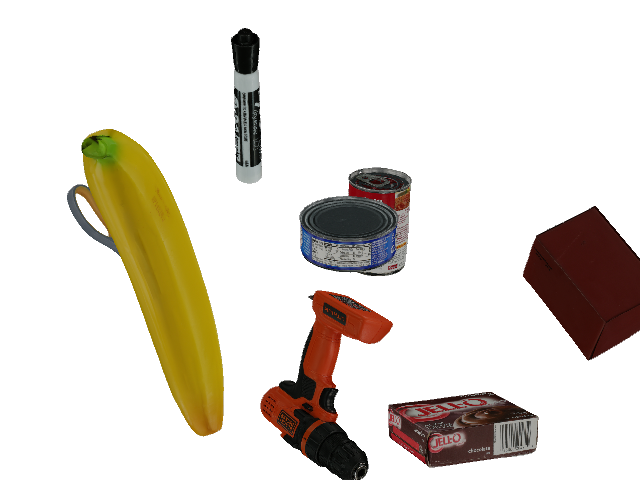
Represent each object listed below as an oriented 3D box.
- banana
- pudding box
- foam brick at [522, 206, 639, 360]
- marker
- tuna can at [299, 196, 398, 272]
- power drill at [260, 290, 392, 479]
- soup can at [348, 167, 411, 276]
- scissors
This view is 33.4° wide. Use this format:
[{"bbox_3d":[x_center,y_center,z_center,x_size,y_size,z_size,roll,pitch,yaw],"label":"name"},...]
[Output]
[{"bbox_3d":[-0.089,0.015,0.564,0.037,0.198,0.069,-9,35,12],"label":"banana"},{"bbox_3d":[0.130,0.173,0.986,0.113,0.039,0.090,-2,9,-20],"label":"pudding box"},{"bbox_3d":[0.181,0.028,0.710,0.051,0.078,0.053,-24,-29,-16],"label":"foam brick"},{"bbox_3d":[-0.050,-0.091,0.734,0.020,0.121,0.020,1,42,-1],"label":"marker"},{"bbox_3d":[0.025,-0.006,0.928,0.086,0.034,0.086,0,27,0],"label":"tuna can"},{"bbox_3d":[0.016,0.166,1.247,0.057,0.188,0.185,15,10,-43],"label":"power drill"},{"bbox_3d":[0.062,-0.021,1.166,0.068,0.102,0.068,2,25,-1],"label":"soup can"},{"bbox_3d":[-0.200,0.011,1.175,0.016,0.201,0.096,-28,20,33],"label":"scissors"}]
